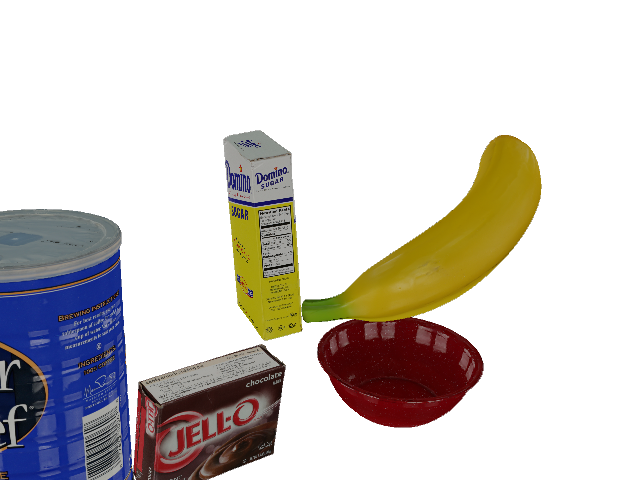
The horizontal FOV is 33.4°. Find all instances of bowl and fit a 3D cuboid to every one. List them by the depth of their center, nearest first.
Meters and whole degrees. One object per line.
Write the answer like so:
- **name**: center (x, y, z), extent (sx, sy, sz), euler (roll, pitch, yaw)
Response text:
- **bowl**: center (0.076, 0.135, 1.044), extent (0.162, 0.055, 0.162), euler (3, 25, -1)

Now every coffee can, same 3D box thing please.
- **coffee can**: center (-0.149, 0.064, 0.542), extent (0.103, 0.140, 0.103), euler (0, 17, 0)

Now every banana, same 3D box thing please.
- **banana**: center (0.074, -0.010, 0.564), extent (0.070, 0.037, 0.197), euler (19, 40, 34)

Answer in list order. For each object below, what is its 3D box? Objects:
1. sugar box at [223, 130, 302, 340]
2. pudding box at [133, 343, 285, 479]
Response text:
- **sugar box**: center (-0.054, -0.006, 0.994), extent (0.048, 0.176, 0.093), euler (-13, 22, -17)
- **pudding box**: center (-0.085, 0.136, 0.811), extent (0.113, 0.090, 0.039), euler (-16, 39, -36)
